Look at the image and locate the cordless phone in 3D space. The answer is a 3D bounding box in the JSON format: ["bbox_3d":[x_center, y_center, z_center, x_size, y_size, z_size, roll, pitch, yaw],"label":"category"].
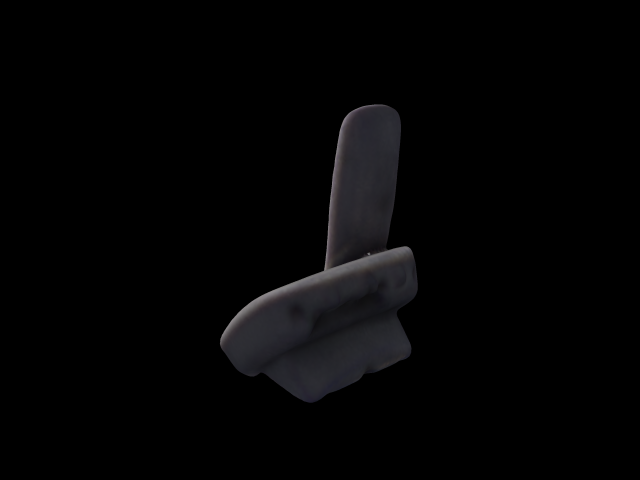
[{"bbox_3d":[0.004,0.001,0.400,0.093,0.185,0.148,14,22,40],"label":"cordless phone"}]
